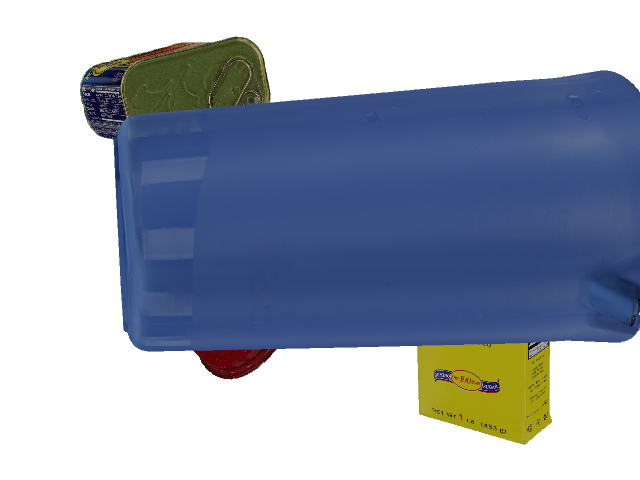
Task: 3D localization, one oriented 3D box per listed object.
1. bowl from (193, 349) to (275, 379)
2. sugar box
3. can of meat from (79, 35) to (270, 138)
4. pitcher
[{"bbox_3d":[-0.078,0.029,0.873,0.055,0.162,0.162,22,-13,-34],"label":"bowl"},{"bbox_3d":[0.114,0.047,0.754,0.093,0.176,0.048,9,23,38],"label":"sugar box"},{"bbox_3d":[-0.098,-0.099,0.705,0.101,0.057,0.084,-20,18,-29],"label":"can of meat"},{"bbox_3d":[0.026,-0.016,0.513,0.242,0.145,0.149,-3,-9,-10],"label":"pitcher"}]
